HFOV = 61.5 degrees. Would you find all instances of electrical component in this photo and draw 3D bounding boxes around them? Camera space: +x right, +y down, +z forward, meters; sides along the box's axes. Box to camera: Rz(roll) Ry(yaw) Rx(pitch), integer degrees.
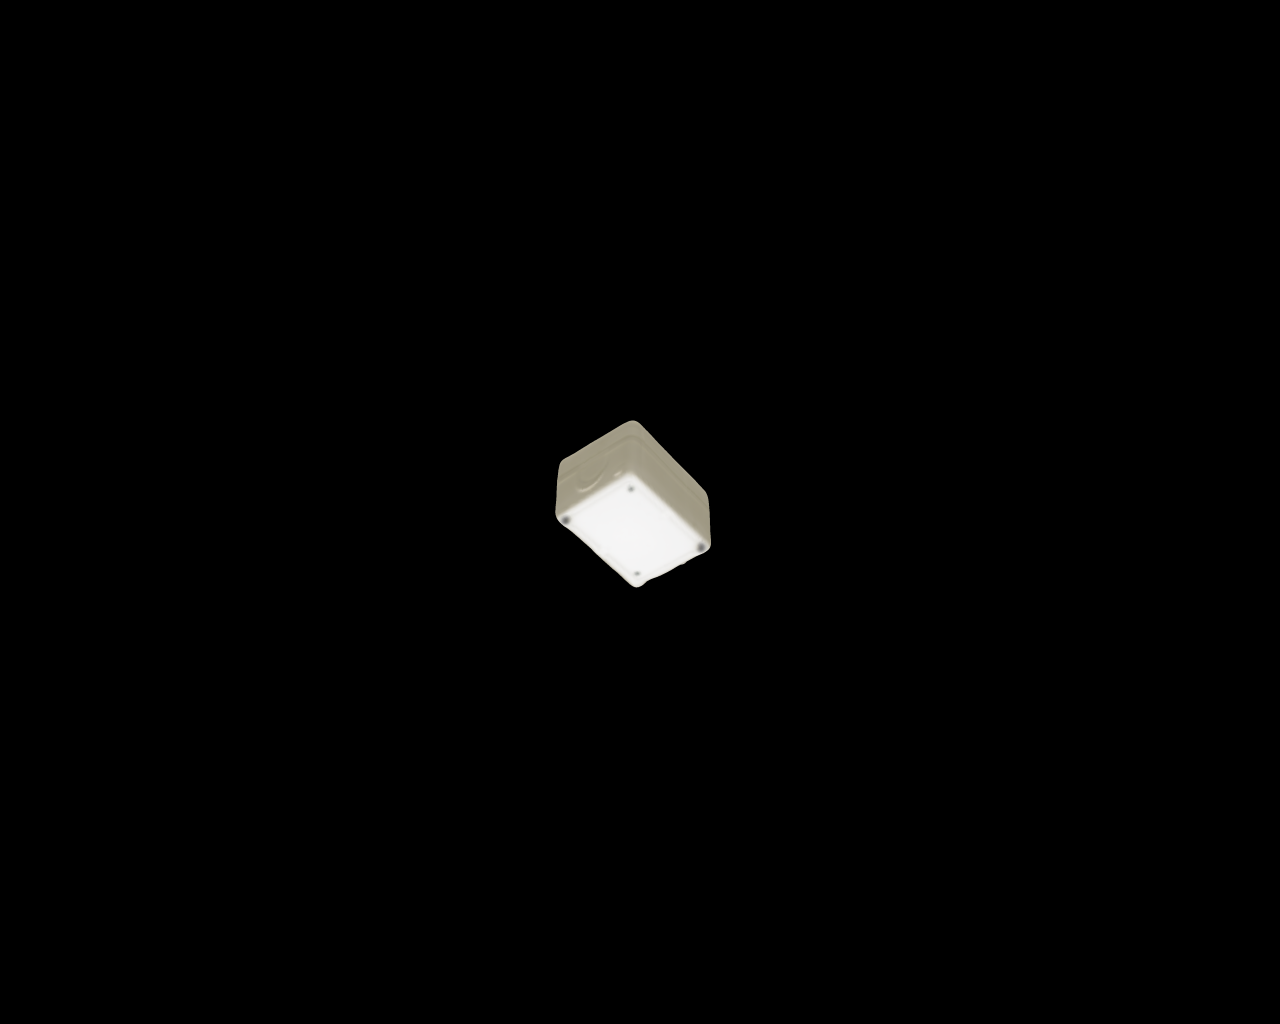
[{"bbox_3d":[0.001,-0.003,0.650,0.061,0.061,0.096,-30,-54,24],"label":"electrical component"}]
